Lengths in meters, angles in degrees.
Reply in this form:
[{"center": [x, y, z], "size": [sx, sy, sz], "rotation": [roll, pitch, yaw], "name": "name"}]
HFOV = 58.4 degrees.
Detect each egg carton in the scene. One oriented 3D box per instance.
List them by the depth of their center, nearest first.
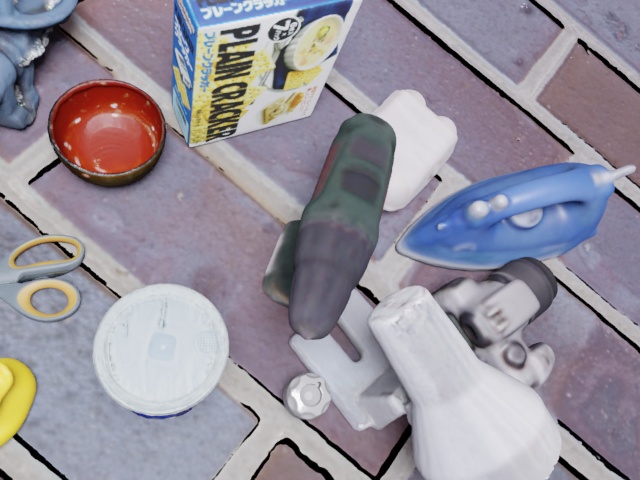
[{"center": [0.093, -0.107, 0.683], "size": [0.107, 0.069, 0.150], "rotation": [41, 66, 1], "name": "egg carton"}]

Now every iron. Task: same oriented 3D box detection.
[{"center": [0.225, -0.035, 0.656], "size": [0.259, 0.141, 0.118], "rotation": [-13, 76, -19], "name": "iron"}]

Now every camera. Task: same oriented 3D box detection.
[{"center": [0.212, 0.087, 0.633], "size": [0.137, 0.100, 0.143], "rotation": [-31, 82, -22], "name": "camera"}]

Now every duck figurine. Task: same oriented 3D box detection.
[{"center": [-0.297, 0.142, 0.481], "size": [0.077, 0.086, 0.105], "rotation": [44, 66, 2], "name": "duck figurine"}]

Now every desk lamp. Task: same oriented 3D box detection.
[{"center": [0.084, 0.130, 0.521], "size": [0.118, 0.213, 0.203], "rotation": [-38, 85, -23], "name": "desk lamp"}]

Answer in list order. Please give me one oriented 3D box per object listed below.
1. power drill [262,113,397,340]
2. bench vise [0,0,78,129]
[{"center": [0.005, 0.002, 0.546], "size": [0.076, 0.208, 0.230], "rotation": [22, 67, -7], "name": "power drill"}, {"center": [-0.291, -0.217, 0.531], "size": [0.122, 0.219, 0.207], "rotation": [-3, 73, -16], "name": "bench vise"}]
